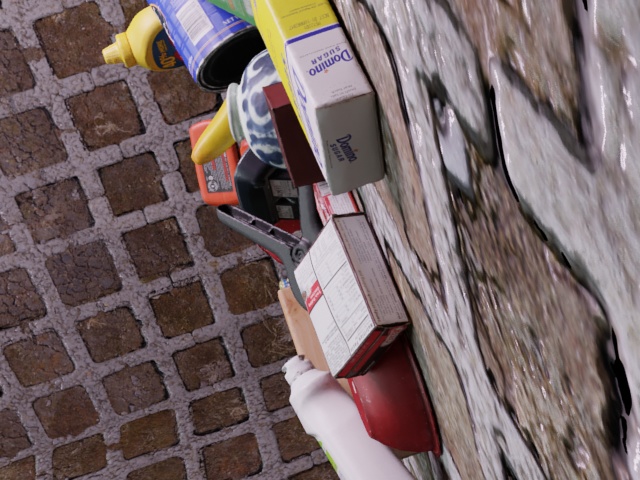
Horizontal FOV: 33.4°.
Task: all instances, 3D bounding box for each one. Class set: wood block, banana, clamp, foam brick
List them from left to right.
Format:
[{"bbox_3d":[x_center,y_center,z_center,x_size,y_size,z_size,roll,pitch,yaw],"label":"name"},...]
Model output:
[{"bbox_3d":[-0.087,-0.173,1.159,0.037,0.069,0.198,35,112,63],"label":"banana"},{"bbox_3d":[-0.011,-0.092,0.887,0.053,0.051,0.078,-115,7,-59],"label":"foam brick"},{"bbox_3d":[-0.007,0.001,1.077,0.210,0.036,0.165,53,131,13],"label":"clamp"},{"bbox_3d":[0.031,0.144,1.143,0.090,0.091,0.206,86,165,-76],"label":"wood block"}]

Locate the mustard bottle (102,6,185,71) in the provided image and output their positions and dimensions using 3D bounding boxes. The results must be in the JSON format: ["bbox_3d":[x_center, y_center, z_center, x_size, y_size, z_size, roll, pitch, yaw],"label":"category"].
[{"bbox_3d":[-0.163,-0.246,1.262,0.096,0.191,0.058,79,171,-65],"label":"mustard bottle"}]

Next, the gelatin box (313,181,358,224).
[{"bbox_3d":[0.018,-0.019,0.983,0.073,0.030,0.089,77,173,-58],"label":"gelatin box"}]

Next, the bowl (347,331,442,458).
[{"bbox_3d":[0.056,0.128,0.968,0.162,0.055,0.162,162,90,-86],"label":"bowl"}]

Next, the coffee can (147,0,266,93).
[{"bbox_3d":[-0.111,-0.233,1.068,0.140,0.102,0.103,58,173,17],"label":"coffee can"}]

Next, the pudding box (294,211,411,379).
[{"bbox_3d":[0.025,0.047,0.894,0.090,0.039,0.113,-55,49,47],"label":"pudding box"}]

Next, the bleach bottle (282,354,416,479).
[{"bbox_3d":[0.042,0.212,1.015,0.251,0.068,0.102,53,166,23],"label":"bleach bottle"}]

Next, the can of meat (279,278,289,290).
[{"bbox_3d":[0.000,0.070,1.269,0.102,0.084,0.057,81,170,-70],"label":"can of meat"}]

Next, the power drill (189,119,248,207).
[{"bbox_3d":[-0.090,-0.129,1.308,0.187,0.057,0.184,-40,-59,-61],"label":"power drill"}]

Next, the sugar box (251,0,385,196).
[{"bbox_3d":[-0.008,-0.126,0.730,0.093,0.048,0.176,76,175,-55],"label":"sugar box"}]

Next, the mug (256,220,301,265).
[{"bbox_3d":[-0.029,-0.005,1.393,0.117,0.093,0.081,40,-179,-18],"label":"mug"}]
